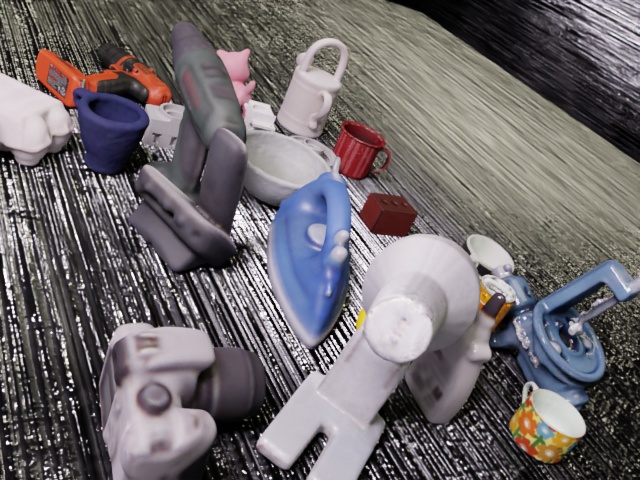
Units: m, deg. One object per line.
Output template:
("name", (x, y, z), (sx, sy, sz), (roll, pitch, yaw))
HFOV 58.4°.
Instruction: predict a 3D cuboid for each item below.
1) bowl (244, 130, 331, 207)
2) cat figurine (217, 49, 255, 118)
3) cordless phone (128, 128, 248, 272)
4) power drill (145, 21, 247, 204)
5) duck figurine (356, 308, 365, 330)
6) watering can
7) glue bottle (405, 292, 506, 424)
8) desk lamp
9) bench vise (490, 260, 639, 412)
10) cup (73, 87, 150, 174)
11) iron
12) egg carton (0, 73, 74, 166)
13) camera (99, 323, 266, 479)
("bowl", (-0.068, -0.102, 0.911), (0.168, 0.074, 0.167), (19, 32, -12))
("cat figurine", (-0.161, -0.312, 1.113), (0.067, 0.117, 0.127), (-2, 41, -39))
("cordless phone", (-0.149, -0.068, 0.692), (0.147, 0.185, 0.094), (39, 33, 20))
("power drill", (-0.178, -0.160, 0.785), (0.076, 0.208, 0.229), (-1, 40, -37))
("duck figurine", (0.097, 0.091, 0.733), (0.077, 0.086, 0.105), (30, 31, 7))
("watering can", (-0.013, -0.319, 1.160), (0.101, 0.194, 0.172), (-12, 48, -46))
("glue bottle", (0.159, 0.125, 0.643), (0.037, 0.173, 0.078), (6, 36, -29))
("desk lamp", (0.061, 0.110, 0.554), (0.118, 0.213, 0.204), (32, 31, 10))
("bench vise", (0.308, 0.093, 0.756), (0.207, 0.219, 0.122), (42, 34, 25))
("cup", (-0.299, -0.146, 0.785), (0.117, 0.095, 0.092), (33, 32, 12))
("iron", (0.007, 0.003, 0.744), (0.119, 0.141, 0.258), (16, 32, -16))
("egg carton", (-0.410, -0.161, 0.750), (0.150, 0.069, 0.107), (25, 31, -2))
("camera", (-0.111, 0.135, 0.498), (0.137, 0.101, 0.143), (5, 37, -31))
